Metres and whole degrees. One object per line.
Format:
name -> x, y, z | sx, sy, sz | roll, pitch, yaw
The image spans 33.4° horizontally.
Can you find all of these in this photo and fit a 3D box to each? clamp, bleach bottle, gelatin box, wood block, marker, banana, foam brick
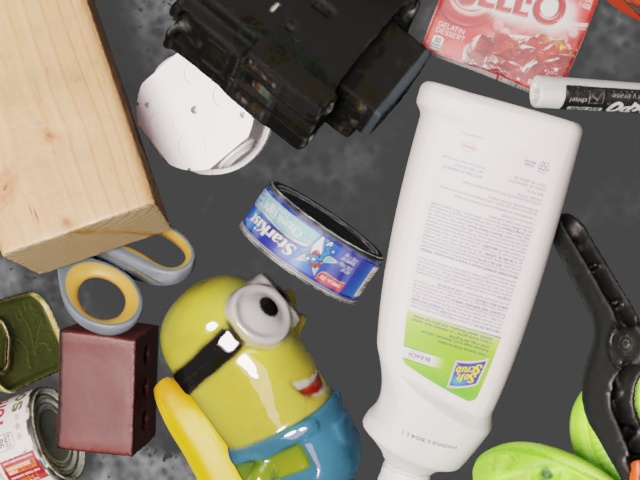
clamp -> 0.189, 0.052, 0.594 | 0.039, 0.120, 0.171 | 3, 72, -33
bleach bottle -> 0.075, 0.038, 0.649 | 0.102, 0.068, 0.251 | 17, 100, 7
gelatin box -> 0.115, -0.133, 0.642 | 0.089, 0.030, 0.073 | 22, 98, 6
wood block -> -0.167, -0.095, 0.639 | 0.090, 0.091, 0.206 | -19, 82, -5
marker -> 0.183, -0.084, 0.625 | 0.121, 0.020, 0.020 | 2, 96, -9
banana -> -0.063, 0.185, 0.696 | 0.069, 0.037, 0.198 | -7, 94, 7
foam brick -> -0.137, 0.094, 0.693 | 0.051, 0.053, 0.078 | 4, 97, 9

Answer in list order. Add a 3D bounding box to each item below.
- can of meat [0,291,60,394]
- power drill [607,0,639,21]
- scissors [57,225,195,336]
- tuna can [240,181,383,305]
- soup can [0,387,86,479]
can of meat -> -0.224, 0.078, 0.682 | 0.084, 0.102, 0.057 | -24, 90, 13
power drill -> 0.226, -0.199, 0.567 | 0.188, 0.057, 0.185 | -55, 42, 13
scissors -> -0.181, 0.003, 0.688 | 0.202, 0.016, 0.096 | 14, 56, 7
tuna can -> -0.004, 0.001, 0.646 | 0.086, 0.086, 0.034 | 35, 98, 5
soup can -> -0.215, 0.145, 0.703 | 0.102, 0.068, 0.068 | -22, 91, 10
